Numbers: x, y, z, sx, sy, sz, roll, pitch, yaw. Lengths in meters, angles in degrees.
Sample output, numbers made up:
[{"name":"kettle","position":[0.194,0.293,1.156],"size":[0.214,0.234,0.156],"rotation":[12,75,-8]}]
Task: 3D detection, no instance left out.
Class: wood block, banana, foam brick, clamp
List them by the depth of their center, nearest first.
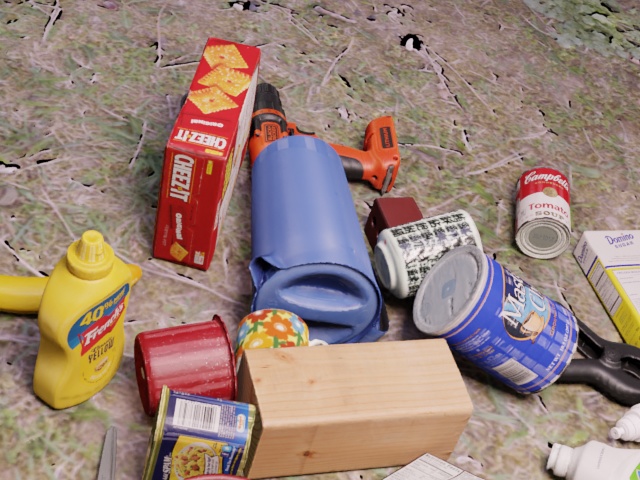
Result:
[{"name":"wood block","position":[0.028,0.160,1.019],"size":[0.205,0.091,0.090],"rotation":[-1,45,-19]},{"name":"banana","position":[-0.278,0.046,1.083],"size":[0.197,0.037,0.069],"rotation":[2,44,-15]},{"name":"clamp","position":[0.312,0.129,1.181],"size":[0.171,0.039,0.120],"rotation":[19,47,-2]},{"name":"foam brick","position":[0.091,-0.006,1.242],"size":[0.051,0.053,0.078],"rotation":[-3,45,-20]}]

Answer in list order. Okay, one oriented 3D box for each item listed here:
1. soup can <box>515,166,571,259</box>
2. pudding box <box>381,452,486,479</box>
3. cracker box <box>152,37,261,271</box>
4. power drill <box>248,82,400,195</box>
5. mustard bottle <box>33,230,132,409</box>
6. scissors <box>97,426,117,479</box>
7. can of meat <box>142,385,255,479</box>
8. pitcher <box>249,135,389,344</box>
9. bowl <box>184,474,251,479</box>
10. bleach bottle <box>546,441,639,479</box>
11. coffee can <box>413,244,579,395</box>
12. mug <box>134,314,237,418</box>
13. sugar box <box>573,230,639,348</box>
[{"name":"soup can","position":[0.275,-0.034,1.319],"size":[0.068,0.069,0.102],"rotation":[15,43,-2]},{"name":"pudding box","position":[0.091,0.243,0.964],"size":[0.113,0.039,0.090],"rotation":[-20,22,-35]},{"name":"cracker box","position":[-0.126,-0.099,1.191],"size":[0.072,0.164,0.213],"rotation":[13,42,-1]},{"name":"power drill","position":[0.000,-0.126,1.339],"size":[0.187,0.057,0.184],"rotation":[3,47,-10]},{"name":"mustard bottle","position":[-0.213,0.065,0.968],"size":[0.058,0.192,0.096],"rotation":[34,45,19]},{"name":"scissors","position":[-0.207,0.246,0.910],"size":[0.096,0.016,0.202],"rotation":[-3,46,-20]},{"name":"can of meat","position":[-0.108,0.181,0.947],"size":[0.084,0.102,0.057],"rotation":[12,42,-8]},{"name":"pitcher","position":[-0.008,0.001,1.162],"size":[0.145,0.149,0.243],"rotation":[-6,42,-2]},{"name":"bowl","position":[-0.084,0.277,0.886],"size":[0.162,0.055,0.162],"rotation":[9,43,-8]},{"name":"bleach bottle","position":[0.347,0.246,1.033],"size":[0.251,0.068,0.102],"rotation":[16,27,17]},{"name":"coffee can","position":[0.181,0.083,1.101],"size":[0.140,0.103,0.102],"rotation":[33,37,-24]},{"name":"mug","position":[-0.127,0.134,1.011],"size":[0.081,0.093,0.117],"rotation":[-8,83,-18]},{"name":"sugar box","position":[0.381,0.062,1.268],"size":[0.093,0.048,0.176],"rotation":[-1,41,-18]}]
